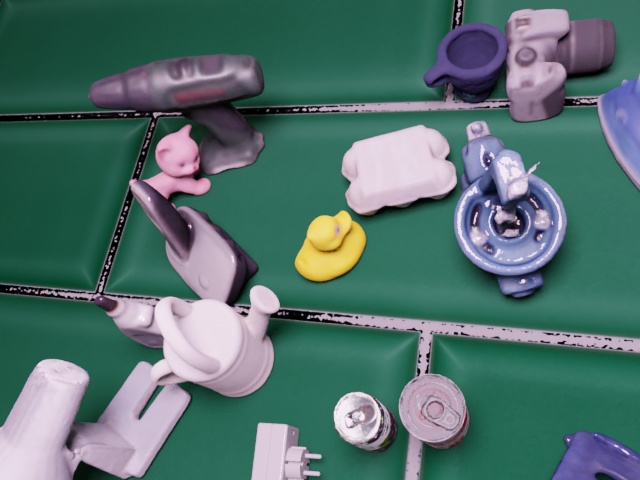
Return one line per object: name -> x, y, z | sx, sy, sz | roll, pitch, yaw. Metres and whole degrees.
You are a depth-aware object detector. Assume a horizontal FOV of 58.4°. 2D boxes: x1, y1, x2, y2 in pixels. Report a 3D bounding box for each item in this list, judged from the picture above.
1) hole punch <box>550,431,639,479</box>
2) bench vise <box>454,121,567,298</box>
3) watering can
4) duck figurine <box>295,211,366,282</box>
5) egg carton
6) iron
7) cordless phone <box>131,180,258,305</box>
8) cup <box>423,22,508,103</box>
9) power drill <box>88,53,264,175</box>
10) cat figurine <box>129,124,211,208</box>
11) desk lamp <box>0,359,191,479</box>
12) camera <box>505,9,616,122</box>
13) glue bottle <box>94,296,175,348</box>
hole punch -> 0.281, 0.248, 0.561 | 0.108, 0.091, 0.101 | 29, 78, 26
bench vise -> 0.193, -0.055, 0.649 | 0.121, 0.220, 0.207 | -31, 62, 2
watering can -> -0.129, 0.117, 0.686 | 0.100, 0.194, 0.173 | 34, 80, 27
duck figurine -> 0.007, 0.003, 0.757 | 0.104, 0.086, 0.077 | -38, 61, -2
egg carton -> 0.105, -0.093, 0.779 | 0.150, 0.069, 0.107 | -14, 63, 11
iron -> 0.421, -0.122, 0.654 | 0.118, 0.142, 0.257 | -35, 62, 0
cordless phone -> -0.174, 0.004, 0.755 | 0.147, 0.185, 0.094 | 37, 82, 27
cup -> 0.201, -0.229, 0.795 | 0.117, 0.095, 0.091 | -31, 62, 2
power drill -> -0.176, -0.182, 0.825 | 0.229, 0.209, 0.075 | -14, 63, 11
cat figurine -> -0.225, -0.108, 0.859 | 0.128, 0.118, 0.067 | -36, 61, 0
desk lamp -> -0.290, 0.230, 0.674 | 0.117, 0.214, 0.203 | 26, 77, 25
camera -> 0.318, -0.248, 0.764 | 0.136, 0.101, 0.143 | -2, 66, 16
glue bottle -> -0.231, 0.103, 0.735 | 0.078, 0.173, 0.037 | -4, 66, 16
